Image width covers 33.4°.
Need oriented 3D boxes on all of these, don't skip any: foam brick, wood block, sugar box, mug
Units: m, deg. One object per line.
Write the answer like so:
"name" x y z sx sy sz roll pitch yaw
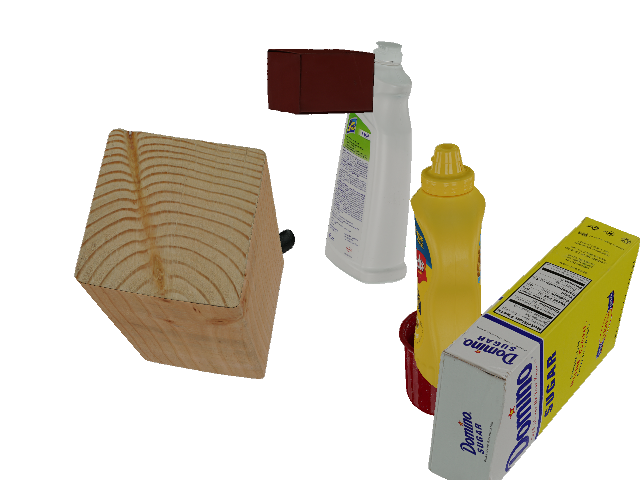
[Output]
"foam brick" 0.000 -0.134 0.901 0.078 0.051 0.053 -6 16 -33
"wood block" -0.077 0.018 0.660 0.090 0.091 0.206 9 -17 4
"sugar box" 0.131 0.066 0.641 0.048 0.093 0.175 22 40 28
"mug" 0.134 0.119 1.090 0.093 0.081 0.117 20 40 33

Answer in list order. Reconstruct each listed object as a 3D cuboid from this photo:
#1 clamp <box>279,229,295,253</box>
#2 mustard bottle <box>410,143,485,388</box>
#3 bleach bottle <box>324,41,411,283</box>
"clamp" -0.097 0.033 1.257 0.120 0.039 0.171 -2 41 10
"mustard bottle" 0.102 0.015 0.851 0.058 0.192 0.096 -2 25 3
"bleach bottle" 0.062 -0.087 1.157 0.067 0.251 0.103 -6 24 -32
